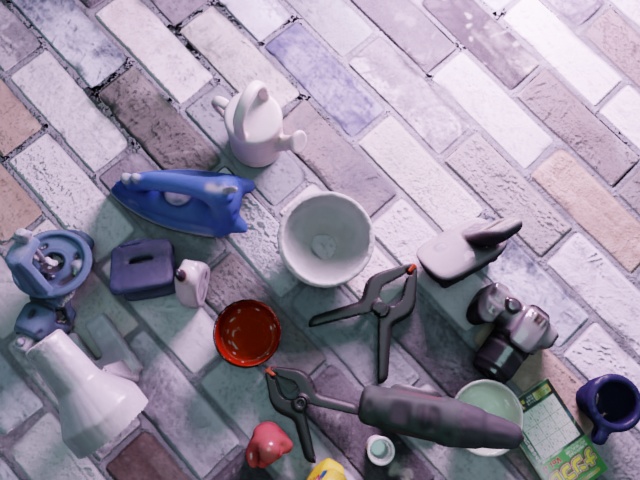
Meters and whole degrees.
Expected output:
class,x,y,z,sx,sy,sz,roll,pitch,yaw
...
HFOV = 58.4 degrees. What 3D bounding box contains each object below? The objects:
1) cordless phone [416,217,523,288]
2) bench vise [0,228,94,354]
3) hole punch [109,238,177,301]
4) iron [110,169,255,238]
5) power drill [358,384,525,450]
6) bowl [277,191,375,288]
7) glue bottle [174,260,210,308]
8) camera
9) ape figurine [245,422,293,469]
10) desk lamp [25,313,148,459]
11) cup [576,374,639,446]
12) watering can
class,x,y,z,sx,sy,sz,roll,pitch,yaw
cordless phone,0.249,0.009,0.954,0.147,0.185,0.094,-32,81,-8
bench vise,-0.426,0.070,0.891,0.121,0.219,0.207,-2,78,-3
hole punch,-0.300,0.046,0.967,0.108,0.091,0.101,-11,79,-5
iron,-0.247,-0.082,0.971,0.258,0.141,0.119,7,78,-1
power drill,0.169,0.270,0.883,0.229,0.208,0.076,10,78,0
bowl,0.009,0.004,1.000,0.167,0.074,0.167,1,78,-3
glue bottle,-0.212,0.065,0.926,0.037,0.173,0.078,11,78,0
camera,0.310,0.163,0.967,0.143,0.101,0.137,38,79,5
ape figurine,-0.082,0.333,0.917,0.078,0.092,0.076,-1,78,-3
desk lamp,-0.348,0.212,0.868,0.118,0.213,0.203,-37,82,-9
cup,0.465,0.281,0.953,0.091,0.095,0.118,26,78,3
watering can,-0.105,-0.201,0.976,0.173,0.194,0.101,7,78,-1
